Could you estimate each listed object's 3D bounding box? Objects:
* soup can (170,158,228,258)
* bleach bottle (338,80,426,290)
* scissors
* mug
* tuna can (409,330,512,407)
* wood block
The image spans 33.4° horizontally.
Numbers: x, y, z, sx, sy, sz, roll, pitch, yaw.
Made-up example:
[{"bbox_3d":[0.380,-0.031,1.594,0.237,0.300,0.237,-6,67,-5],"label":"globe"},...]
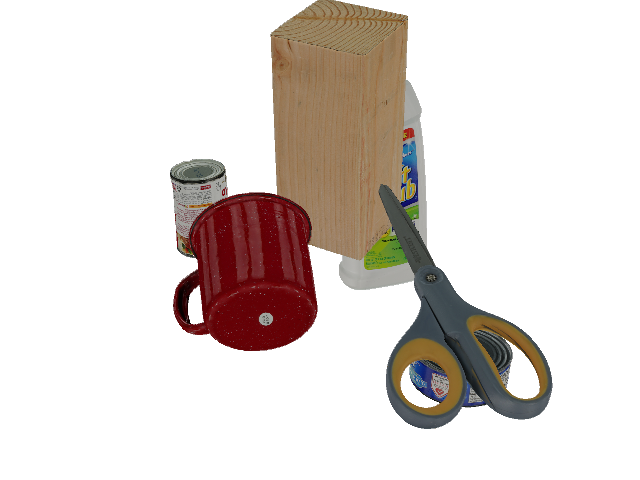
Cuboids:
[{"bbox_3d":[-0.143,-0.039,1.281,0.068,0.102,0.068,-2,28,1],"label":"soup can"},{"bbox_3d":[0.064,-0.075,1.171,0.102,0.251,0.068,-10,23,-12],"label":"bleach bottle"},{"bbox_3d":[0.052,0.037,0.619,0.096,0.016,0.202,-24,45,-19],"label":"scissors"},{"bbox_3d":[-0.057,0.031,0.776,0.117,0.081,0.093,-24,-42,16],"label":"mug"},{"bbox_3d":[0.119,0.105,0.912,0.086,0.034,0.086,3,26,-2],"label":"tuna can"},{"bbox_3d":[0.018,-0.098,0.960,0.091,0.206,0.090,18,39,24],"label":"wood block"}]
